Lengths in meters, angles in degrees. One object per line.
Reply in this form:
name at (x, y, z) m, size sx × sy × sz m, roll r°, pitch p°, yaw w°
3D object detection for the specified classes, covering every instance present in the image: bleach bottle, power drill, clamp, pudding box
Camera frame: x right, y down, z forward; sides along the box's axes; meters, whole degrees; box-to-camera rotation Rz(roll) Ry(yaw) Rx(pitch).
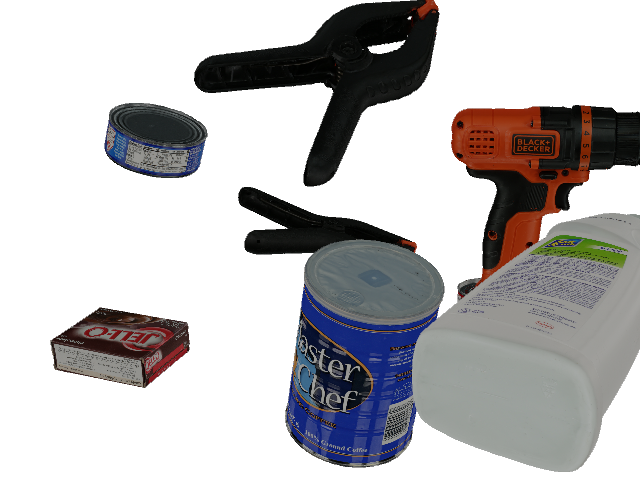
bleach bottle at (0.152, 0.038, 0.621) m, size 0.103 × 0.068 × 0.250 m, roll 13°, pitch 26°, yaw 30°
power drill at (0.200, -0.021, 0.889) m, size 0.184 × 0.188 × 0.057 m, roll 3°, pitch 20°, yaw 10°
clamp at (0.005, -0.002, 1.183) m, size 0.210 × 0.036 × 0.164 m, roll 15°, pitch 20°, yaw -5°
clamp at (0.018, -0.102, 0.688) m, size 0.171 × 0.120 × 0.039 m, roll -27°, pitch -24°, yaw -19°
pudding box at (-0.205, 0.109, 1.097) m, size 0.114 × 0.039 × 0.089 m, roll 5°, pitch 20°, yaw 23°

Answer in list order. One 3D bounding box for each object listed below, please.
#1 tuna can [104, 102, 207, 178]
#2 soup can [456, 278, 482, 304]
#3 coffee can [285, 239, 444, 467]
tuna can at (-0.143, -0.087, 0.925) m, size 0.086 × 0.034 × 0.086 m, roll 13°, pitch 26°, yaw -6°
soup can at (0.203, 0.106, 1.327) m, size 0.068 × 0.102 × 0.068 m, roll -1°, pitch 19°, yaw 0°
coffee can at (0.031, 0.085, 0.808) m, size 0.102 × 0.140 × 0.103 m, roll 6°, pitch 31°, yaw -4°
